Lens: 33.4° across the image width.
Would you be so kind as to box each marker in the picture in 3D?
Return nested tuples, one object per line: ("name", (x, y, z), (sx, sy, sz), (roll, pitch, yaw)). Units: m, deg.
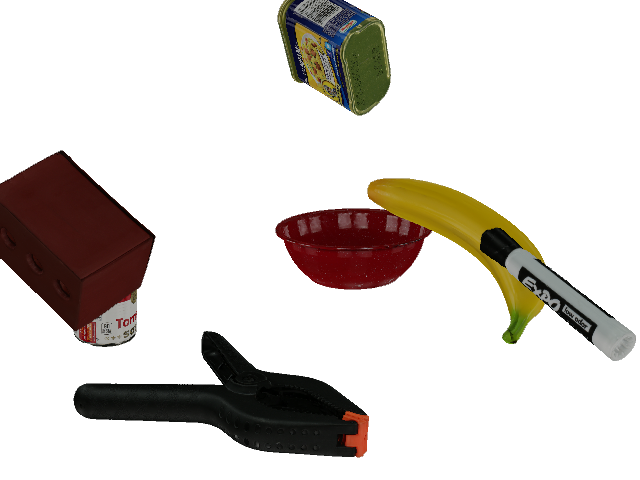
("marker", (0.133, 0.027, 0.617), (0.020, 0.020, 0.121), (0, 30, -36))

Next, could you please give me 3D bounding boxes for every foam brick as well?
("foam brick", (-0.139, 0.000, 0.591), (0.051, 0.078, 0.053), (-38, -18, -37))

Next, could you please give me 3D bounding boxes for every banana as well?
("banana", (0.113, -0.001, 0.811), (0.069, 0.037, 0.198), (-15, 41, -26))

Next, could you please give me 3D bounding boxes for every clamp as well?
("clamp", (-0.054, 0.115, 0.802), (0.210, 0.036, 0.164), (9, 17, 23))

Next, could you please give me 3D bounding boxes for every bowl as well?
("bowl", (0.035, 0.011, 1.098), (0.162, 0.055, 0.162), (-2, 15, 0))

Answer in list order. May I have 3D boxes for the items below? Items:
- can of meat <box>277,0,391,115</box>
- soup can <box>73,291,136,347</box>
("can of meat", (0.015, -0.173, 0.973), (0.057, 0.102, 0.084), (-40, 55, -19))
("soup can", (-0.226, 0.052, 1.116), (0.068, 0.102, 0.068), (4, 22, -2))
